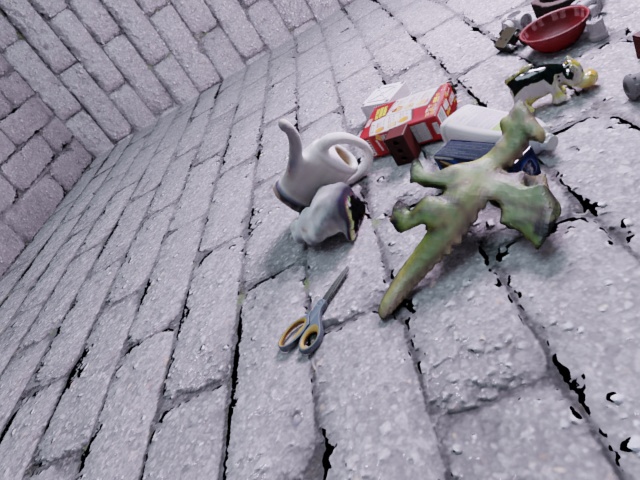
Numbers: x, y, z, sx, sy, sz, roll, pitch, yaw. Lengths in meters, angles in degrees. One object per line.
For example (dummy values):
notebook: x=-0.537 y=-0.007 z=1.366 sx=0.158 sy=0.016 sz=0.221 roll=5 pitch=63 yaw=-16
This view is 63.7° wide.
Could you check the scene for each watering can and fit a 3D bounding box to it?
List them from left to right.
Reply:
watering can: x=-0.022 y=-0.161 z=1.136 sx=0.221 sy=0.347 sz=0.106 roll=-44 pitch=60 yaw=27

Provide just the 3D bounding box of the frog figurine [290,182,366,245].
frog figurine: x=0.003 y=-0.055 z=1.097 sx=0.159 sy=0.120 sz=0.140 roll=-4 pitch=59 yaw=24

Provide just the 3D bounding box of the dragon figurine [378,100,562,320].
dragon figurine: x=0.253 y=-0.043 z=0.827 sx=0.243 sy=0.120 sz=0.416 roll=4 pitch=67 yaw=46
